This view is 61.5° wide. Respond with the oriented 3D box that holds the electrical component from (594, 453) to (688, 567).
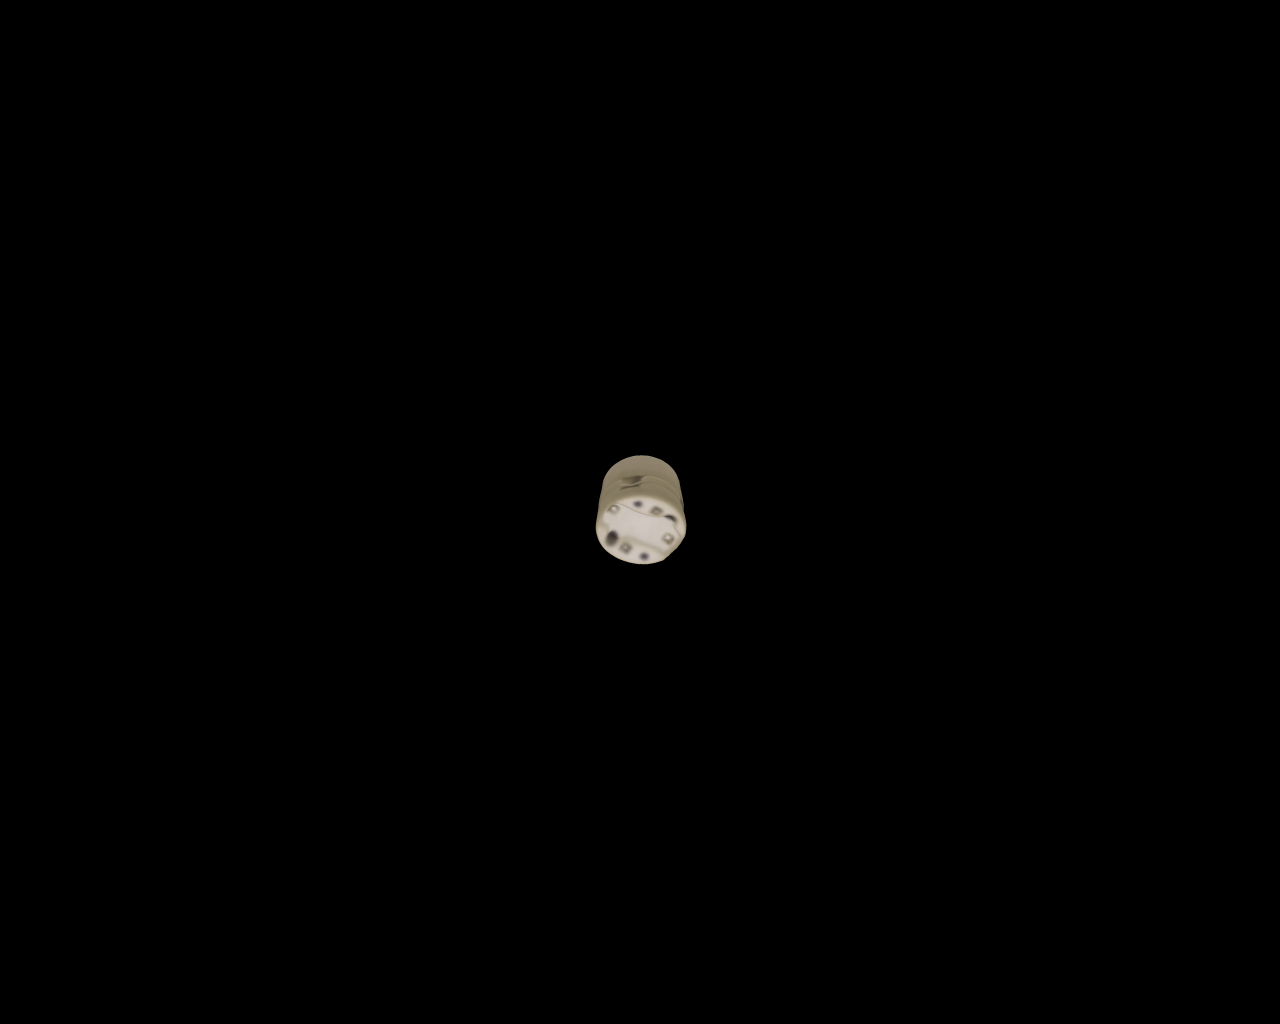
[{"bbox_3d":[0.001,-0.003,0.650,0.055,0.055,0.047,0,37,0],"label":"electrical component"}]
